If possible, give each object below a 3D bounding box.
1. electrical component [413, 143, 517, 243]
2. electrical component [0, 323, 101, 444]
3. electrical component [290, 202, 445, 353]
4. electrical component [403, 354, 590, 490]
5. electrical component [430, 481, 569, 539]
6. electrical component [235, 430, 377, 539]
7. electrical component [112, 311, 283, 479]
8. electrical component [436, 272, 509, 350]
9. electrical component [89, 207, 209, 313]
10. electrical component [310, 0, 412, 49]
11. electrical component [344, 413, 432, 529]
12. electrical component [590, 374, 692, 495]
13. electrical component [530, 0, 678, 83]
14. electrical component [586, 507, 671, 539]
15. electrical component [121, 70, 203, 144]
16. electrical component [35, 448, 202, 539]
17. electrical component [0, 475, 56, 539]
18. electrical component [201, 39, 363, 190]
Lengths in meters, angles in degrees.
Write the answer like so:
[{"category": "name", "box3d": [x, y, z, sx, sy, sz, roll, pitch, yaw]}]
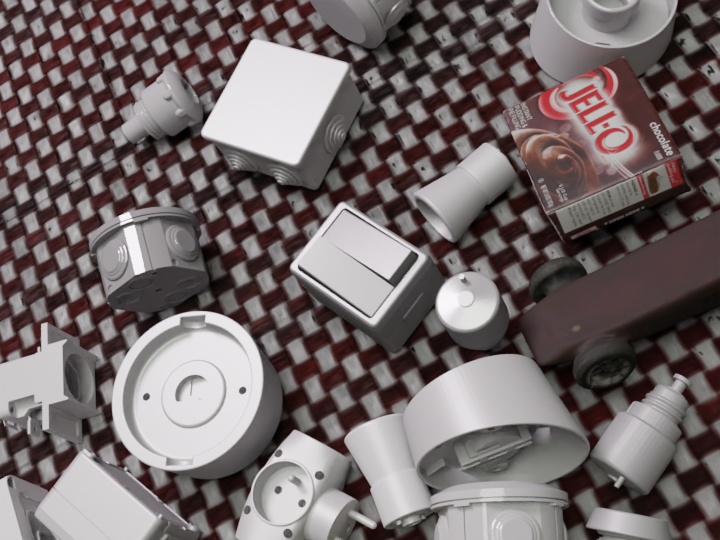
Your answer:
[{"category": "electrical component", "box3d": [0.075, -0.056, 0.738, 0.065, 0.044, 0.044, -40, 61, -7]}, {"category": "electrical component", "box3d": [-0.227, 0.085, 0.779, 0.064, 0.042, 0.081, -15, 63, 14]}, {"category": "electrical component", "box3d": [0.000, 0.000, 0.727, 0.096, 0.061, 0.061, 34, 81, 28]}, {"category": "electrical component", "box3d": [0.077, 0.097, 0.640, 0.099, 0.099, 0.064, -27, 55, 6]}, {"category": "electrical component", "box3d": [0.082, 0.152, 0.624, 0.080, 0.080, 0.051, -6, 71, 16]}, {"category": "electrical component", "box3d": [-0.027, 0.152, 0.680, 0.079, 0.044, 0.077, 23, 77, 26]}, {"category": "electrical component", "box3d": [-0.104, 0.088, 0.725, 0.108, 0.060, 0.108, -7, 65, 16]}, {"category": "electrical component", "box3d": [0.074, 0.031, 0.678, 0.040, 0.078, 0.040, -8, 64, 16]}, {"category": "electrical component", "box3d": [-0.150, -0.007, 0.772, 0.080, 0.080, 0.051, -22, 68, 9]}, {"category": "electrical component", "box3d": [-0.002, -0.211, 0.810, 0.080, 0.080, 0.051, 36, 77, 28]}, {"category": "electrical component", "box3d": [0.021, 0.129, 0.676, 0.044, 0.044, 0.065, -25, 67, 7]}, {"category": "electrical component", "box3d": [0.171, 0.096, 0.639, 0.040, 0.040, 0.078, 33, 81, 28]}, {"category": "electrical component", "box3d": [0.173, -0.181, 0.759, 0.099, 0.064, 0.099, -1, 68, 3]}, {"category": "electrical component", "box3d": [0.151, 0.167, 0.613, 0.066, 0.048, 0.055, 7, 78, 21]}, {"category": "electrical component", "box3d": [-0.158, -0.123, 0.846, 0.062, 0.048, 0.048, -33, 61, 11]}, {"category": "electrical component", "box3d": [-0.156, 0.173, 0.705, 0.096, 0.061, 0.061, 32, 81, 28]}, {"category": "electrical component", "box3d": [-0.225, 0.202, 0.707, 0.057, 0.078, 0.113, -28, 62, 3]}, {"category": "electrical component", "box3d": [-0.056, -0.115, 0.803, 0.100, 0.048, 0.099, 20, 75, 25]}]
